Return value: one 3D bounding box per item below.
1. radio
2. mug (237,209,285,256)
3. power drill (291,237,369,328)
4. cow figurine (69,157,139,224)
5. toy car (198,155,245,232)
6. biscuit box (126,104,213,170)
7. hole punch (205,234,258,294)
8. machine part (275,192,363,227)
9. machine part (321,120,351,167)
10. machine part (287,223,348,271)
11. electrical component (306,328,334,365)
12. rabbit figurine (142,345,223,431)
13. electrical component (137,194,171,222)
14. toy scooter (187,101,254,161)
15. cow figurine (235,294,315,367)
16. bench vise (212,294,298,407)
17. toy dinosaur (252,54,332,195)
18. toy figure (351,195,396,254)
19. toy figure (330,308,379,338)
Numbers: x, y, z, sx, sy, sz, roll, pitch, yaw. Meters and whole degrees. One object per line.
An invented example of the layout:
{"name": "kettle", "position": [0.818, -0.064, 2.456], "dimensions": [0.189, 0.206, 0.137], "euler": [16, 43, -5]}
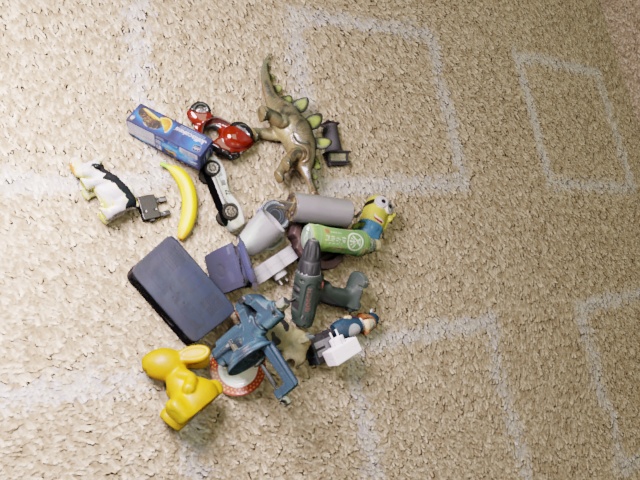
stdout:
{"name": "radio", "position": [-0.316, 0.117, 1.215], "dimensions": [0.229, 0.073, 0.131], "euler": [50, 59, -6]}
{"name": "mug", "position": [-0.147, -0.009, 1.338], "dimensions": [0.109, 0.107, 0.081], "euler": [42, 10, -50]}
{"name": "power drill", "position": [0.024, 0.111, 1.360], "dimensions": [0.207, 0.086, 0.231], "euler": [6, 105, -43]}
{"name": "cow figurine", "position": [-0.480, -0.125, 1.194], "dimensions": [0.098, 0.068, 0.167], "euler": [-33, 87, -29]}
{"name": "toy car", "position": [-0.245, -0.115, 1.326], "dimensions": [0.056, 0.073, 0.201], "euler": [-21, 86, -29]}
{"name": "biscuit box", "position": [-0.353, -0.244, 1.272], "dimensions": [0.203, 0.059, 0.063], "euler": [27, 61, 4]}
{"name": "hole punch", "position": [-0.211, 0.068, 1.269], "dimensions": [0.092, 0.116, 0.142], "euler": [-13, 81, -24]}
{"name": "machine part", "position": [0.000, -0.076, 1.383], "dimensions": [0.243, 0.079, 0.079], "euler": [5, 73, -29]}
{"name": "machine part", "position": [0.042, -0.280, 1.563], "dimensions": [0.084, 0.039, 0.139], "euler": [-9, 81, -23]}
{"name": "machine part", "position": [-0.003, -0.004, 1.440], "dimensions": [0.179, 0.056, 0.179], "euler": [8, 72, -28]}
{"name": "electrical component", "position": [-0.014, 0.275, 1.351], "dimensions": [0.119, 0.048, 0.075], "euler": [-13, 82, -34]}
{"name": "rabbit figurine", "position": [-0.299, 0.292, 1.148], "dimensions": [0.173, 0.121, 0.162], "euler": [42, 64, 10]}
{"name": "electrical component", "position": [-0.400, -0.072, 1.254], "dimensions": [0.094, 0.021, 0.063], "euler": [-14, 83, -32]}
{"name": "toy scooter", "position": [-0.264, -0.257, 1.360], "dimensions": [0.184, 0.075, 0.135], "euler": [27, 64, -17]}
{"name": "cow figurine", "position": [-0.100, 0.219, 1.287], "dimensions": [0.127, 0.085, 0.195], "euler": [-35, 92, -12]}
{"name": "bench vise", "position": [-0.117, 0.241, 1.167], "dimensions": [0.223, 0.128, 0.241], "euler": [-38, 71, 4]}
{"name": "toy dinosaur", "position": [-0.089, -0.311, 1.464], "dimensions": [0.198, 0.105, 0.471], "euler": [-18, 80, -39]}
{"name": "toy figure", "position": [0.143, -0.048, 1.523], "dimensions": [0.082, 0.089, 0.180], "euler": [43, 65, -45]}
{"name": "toy figure", "position": [0.100, 0.228, 1.426], "dimensions": [0.154, 0.064, 0.058], "euler": [-10, 43, -30]}
